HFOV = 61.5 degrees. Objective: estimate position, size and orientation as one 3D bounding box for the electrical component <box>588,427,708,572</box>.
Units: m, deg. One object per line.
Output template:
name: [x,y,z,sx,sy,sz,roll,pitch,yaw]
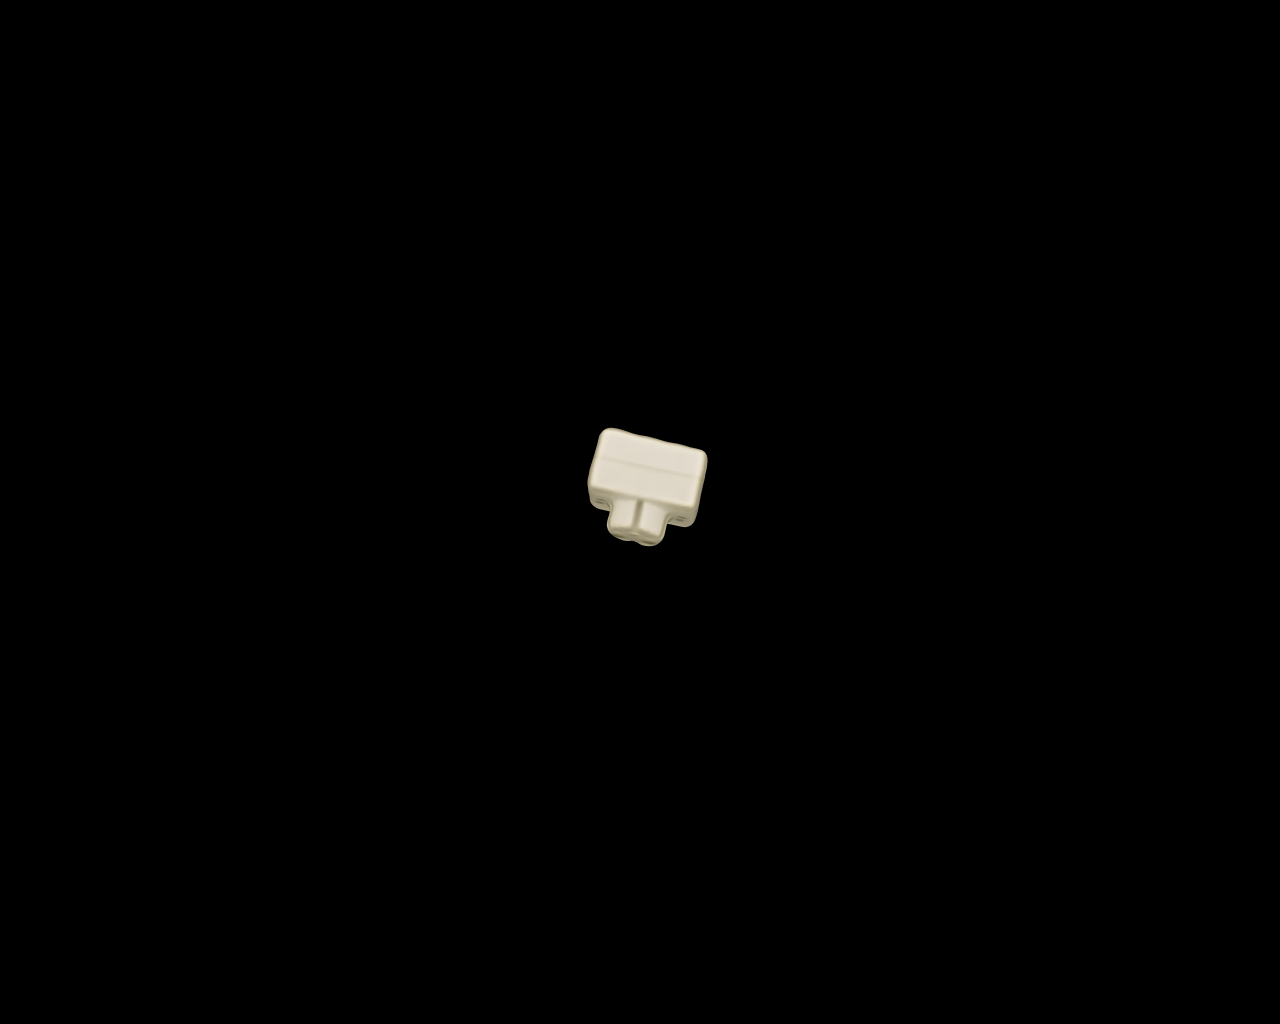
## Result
electrical component: [0.001,-0.003,0.650,0.066,0.077,0.047,13,-15,4]
